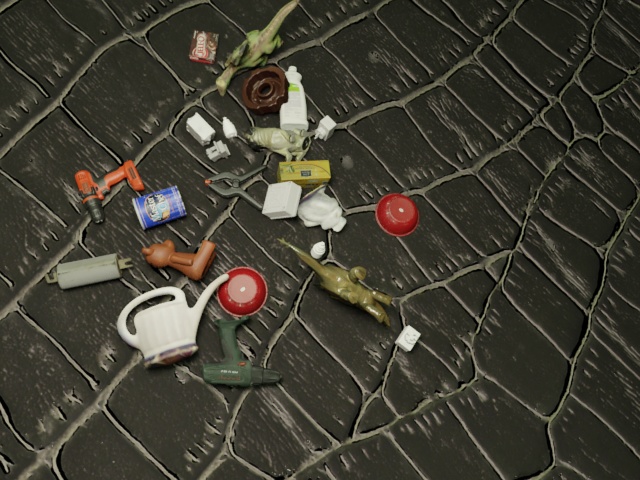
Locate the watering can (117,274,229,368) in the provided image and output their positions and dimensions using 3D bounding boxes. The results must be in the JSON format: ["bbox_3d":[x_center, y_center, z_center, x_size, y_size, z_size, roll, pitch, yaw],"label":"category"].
[{"bbox_3d":[-0.414,0.238,1.511,0.348,0.102,0.227,-18,76,-7],"label":"watering can"}]

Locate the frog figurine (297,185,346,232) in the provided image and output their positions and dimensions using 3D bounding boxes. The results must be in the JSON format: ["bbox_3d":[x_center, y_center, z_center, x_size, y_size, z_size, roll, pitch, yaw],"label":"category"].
[{"bbox_3d":[0.005,-0.086,1.701,0.136,0.123,0.159,-35,89,15],"label":"frog figurine"}]

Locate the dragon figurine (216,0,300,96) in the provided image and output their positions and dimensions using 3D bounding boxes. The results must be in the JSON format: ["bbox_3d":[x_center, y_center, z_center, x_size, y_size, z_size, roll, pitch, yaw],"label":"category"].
[{"bbox_3d":[-0.228,-0.659,1.763,0.121,0.404,0.248,40,30,-12],"label":"dragon figurine"}]
